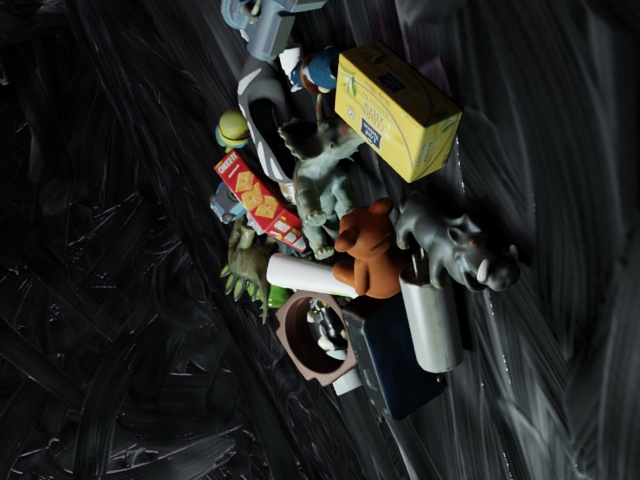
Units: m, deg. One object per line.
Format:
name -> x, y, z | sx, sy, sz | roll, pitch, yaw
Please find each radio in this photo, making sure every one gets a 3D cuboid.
radio -> 0.130, 0.191, 0.938 | 0.073, 0.131, 0.229 | 15, 129, 59

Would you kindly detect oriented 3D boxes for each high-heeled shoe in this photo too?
high-heeled shoe -> -0.086, -0.228, 0.978 | 0.145, 0.086, 0.248 | -134, 35, -52

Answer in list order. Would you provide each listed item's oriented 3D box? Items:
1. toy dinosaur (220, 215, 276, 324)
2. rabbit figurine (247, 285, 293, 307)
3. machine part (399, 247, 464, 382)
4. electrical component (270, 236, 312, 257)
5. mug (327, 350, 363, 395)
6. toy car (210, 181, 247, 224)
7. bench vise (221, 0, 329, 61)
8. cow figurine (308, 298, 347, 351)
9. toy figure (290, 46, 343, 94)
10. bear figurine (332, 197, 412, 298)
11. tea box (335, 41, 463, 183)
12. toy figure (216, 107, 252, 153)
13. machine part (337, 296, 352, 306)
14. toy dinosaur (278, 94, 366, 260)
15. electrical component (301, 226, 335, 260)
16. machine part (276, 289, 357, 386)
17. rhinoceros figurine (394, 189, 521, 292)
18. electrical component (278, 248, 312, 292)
toy dinosaur -> -0.177, 0.055, 1.371 | 0.472, 0.105, 0.198 | -135, 60, -67
rabbit figurine -> -0.087, 0.149, 1.457 | 0.170, 0.121, 0.159 | 50, 156, -17
machine part -> 0.174, 0.117, 0.829 | 0.079, 0.079, 0.242 | 28, 141, 56
electrical component -> -0.057, 0.000, 1.230 | 0.119, 0.075, 0.047 | 48, 154, 28
mug -> 0.063, 0.313, 1.323 | 0.107, 0.081, 0.109 | 66, -168, 11
toy car -> -0.195, -0.115, 1.357 | 0.109, 0.161, 0.103 | 49, -161, 16
bench vise -> -0.095, -0.400, 0.798 | 0.241, 0.129, 0.223 | 51, 154, 17
cow figurine -> 0.020, 0.184, 1.267 | 0.098, 0.068, 0.167 | 6, 124, 59
toy figure -> -0.001, -0.256, 0.825 | 0.057, 0.064, 0.155 | 39, 172, -25
bear figurine -> 0.068, 0.007, 0.831 | 0.132, 0.120, 0.195 | 36, 168, 43
tea box -> 0.095, -0.168, 0.696 | 0.170, 0.068, 0.098 | 49, 154, 30
toy figure -> -0.199, -0.251, 1.239 | 0.082, 0.089, 0.180 | 61, 157, -10
machine part -> 0.101, 0.141, 1.040 | 0.139, 0.084, 0.039 | 32, 113, 34
toy dinosaur -> 0.004, -0.088, 0.943 | 0.404, 0.131, 0.192 | 100, 156, -70
electrical component -> -0.002, -0.005, 1.093 | 0.045, 0.078, 0.102 | 4, 112, 48
machine part -> 0.014, 0.193, 1.162 | 0.201, 0.087, 0.201 | 53, 127, 14
rhinoceros figurine -> 0.179, 0.003, 0.706 | 0.190, 0.073, 0.112 | 47, 143, 40
electrical component -> -0.050, 0.068, 1.311 | 0.115, 0.058, 0.134 | 49, 154, 28
